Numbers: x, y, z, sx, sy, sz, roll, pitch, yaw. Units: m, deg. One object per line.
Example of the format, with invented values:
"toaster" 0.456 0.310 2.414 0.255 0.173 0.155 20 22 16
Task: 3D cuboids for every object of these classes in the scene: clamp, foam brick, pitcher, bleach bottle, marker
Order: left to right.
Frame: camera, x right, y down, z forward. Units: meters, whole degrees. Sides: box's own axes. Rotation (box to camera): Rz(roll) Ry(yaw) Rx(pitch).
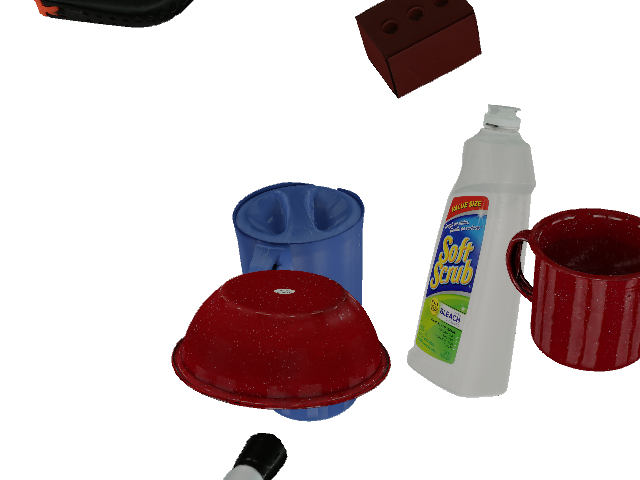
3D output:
"clamp" -0.084 -0.189 0.698 0.210 0.164 0.036 -31 -15 -10
"marker" -0.041 0.112 0.414 0.020 0.020 0.121 0 23 21
"pitcher" -0.021 0.073 1.122 0.149 0.243 0.145 -15 32 -18
"foam brick" 0.076 -0.157 0.817 0.078 0.053 0.051 -29 -34 -3
"bleach bottle" 0.139 0.005 0.944 0.068 0.251 0.103 0 14 -27

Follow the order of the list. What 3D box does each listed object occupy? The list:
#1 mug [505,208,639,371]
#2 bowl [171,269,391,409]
"mug" 0.178 0.031 0.737 0.117 0.081 0.093 23 39 36
"bowl" -0.028 0.062 0.777 0.162 0.055 0.162 2 19 -1
